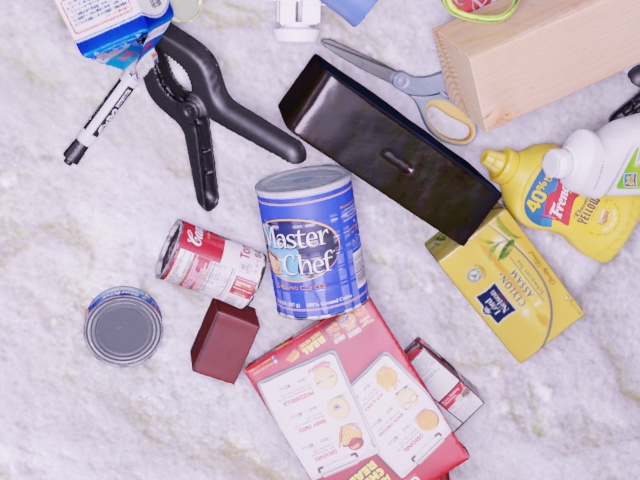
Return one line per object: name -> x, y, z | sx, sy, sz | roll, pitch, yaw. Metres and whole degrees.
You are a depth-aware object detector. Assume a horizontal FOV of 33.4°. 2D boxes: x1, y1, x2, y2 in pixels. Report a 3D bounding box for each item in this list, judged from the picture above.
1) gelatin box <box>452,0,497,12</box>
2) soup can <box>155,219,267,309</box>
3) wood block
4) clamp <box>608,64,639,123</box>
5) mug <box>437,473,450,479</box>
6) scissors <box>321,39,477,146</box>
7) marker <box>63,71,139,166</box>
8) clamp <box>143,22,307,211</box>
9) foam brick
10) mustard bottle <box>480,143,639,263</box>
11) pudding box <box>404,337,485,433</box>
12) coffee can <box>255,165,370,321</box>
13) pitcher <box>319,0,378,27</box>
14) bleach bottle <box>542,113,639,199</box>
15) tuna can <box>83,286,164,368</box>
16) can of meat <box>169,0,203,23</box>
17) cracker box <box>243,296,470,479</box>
gelatin box -> 0.160, -0.273, 1.107 | 0.089, 0.030, 0.073 | 42, 98, -20
soup can -> -0.117, 0.027, 1.145 | 0.102, 0.068, 0.068 | 22, 104, -17
wood block -> 0.233, -0.204, 1.093 | 0.206, 0.090, 0.091 | -25, 127, -6
clamp -> 0.387, -0.180, 1.160 | 0.171, 0.120, 0.039 | -26, 75, -15
mug -> 0.119, 0.299, 1.267 | 0.093, 0.117, 0.081 | -13, 69, 24
scissors -> 0.104, -0.181, 1.137 | 0.201, 0.016, 0.096 | 40, 97, -20
marker -> -0.225, -0.126, 1.098 | 0.020, 0.020, 0.121 | 36, 100, -19
clamp -> -0.124, -0.129, 1.083 | 0.210, 0.036, 0.165 | 51, 135, -5
foam brick -> -0.106, 0.110, 1.184 | 0.051, 0.053, 0.078 | 20, 106, -16
mustard bottle -> 0.261, -0.053, 1.187 | 0.191, 0.058, 0.096 | 25, 101, -16
pudding box -> 0.125, 0.183, 1.257 | 0.113, 0.039, 0.090 | 42, 99, -17
coffee can -> -0.007, 0.001, 1.131 | 0.102, 0.103, 0.140 | -11, 107, -6
pitcher -> -0.026, -0.317, 0.989 | 0.242, 0.145, 0.149 | 31, 145, -10
bleach bottle -> 0.350, -0.099, 1.145 | 0.250, 0.068, 0.103 | -6, 118, -25
tuna can -> -0.215, 0.094, 1.169 | 0.086, 0.034, 0.086 | -3, 110, -9
can of meat -> -0.136, -0.264, 1.030 | 0.057, 0.084, 0.102 | 8, 107, -12
cracker box -> 0.040, 0.189, 1.192 | 0.164, 0.072, 0.214 | -32, 90, 3
